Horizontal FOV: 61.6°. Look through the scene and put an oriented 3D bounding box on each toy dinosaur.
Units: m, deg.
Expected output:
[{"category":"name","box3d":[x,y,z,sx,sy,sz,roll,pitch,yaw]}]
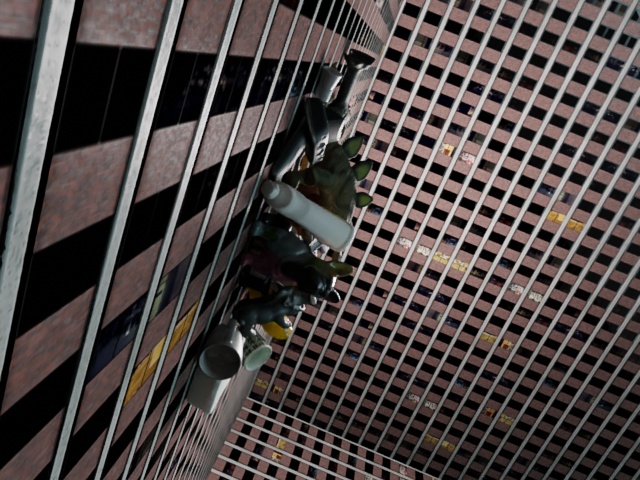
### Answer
[{"category":"toy dinosaur","box3d":[0.025,-0.156,1.243,0.198,0.105,0.470,-28,123,-35]}]

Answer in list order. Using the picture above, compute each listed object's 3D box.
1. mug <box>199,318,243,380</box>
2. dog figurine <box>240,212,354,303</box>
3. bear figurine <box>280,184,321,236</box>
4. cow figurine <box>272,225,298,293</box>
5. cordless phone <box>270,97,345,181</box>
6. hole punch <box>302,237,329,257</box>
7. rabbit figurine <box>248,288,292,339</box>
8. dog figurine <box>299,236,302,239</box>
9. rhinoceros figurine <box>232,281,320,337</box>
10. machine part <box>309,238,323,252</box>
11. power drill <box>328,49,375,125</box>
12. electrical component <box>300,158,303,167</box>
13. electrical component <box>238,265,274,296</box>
[{"category":"mug","box3d":[-0.190,0.202,1.061,0.107,0.081,0.109,-103,-152,-70]},{"category":"dog figurine","box3d":[-0.043,0.041,1.090,0.108,0.219,0.191,-64,178,16]},{"category":"bear figurine","box3d":[-0.042,-0.103,1.382,0.120,0.132,0.196,-48,-148,33]},{"category":"cow figurine","box3d":[-0.079,0.055,1.273,0.127,0.085,0.195,-23,-114,59]},{"category":"cordless phone","box3d":[-0.039,-0.176,1.065,0.184,0.089,0.146,-56,177,-13]},{"category":"hole punch","box3d":[-0.003,-0.032,1.484,0.142,0.092,0.116,65,16,-51]},{"category":"rabbit figurine","box3d":[-0.128,0.188,1.368,0.173,0.163,0.122,76,33,-41]},{"category":"dog figurine","box3d":[-0.085,-0.008,1.474,0.172,0.121,0.190,122,-20,-58]},{"category":"rhinoceros figurine","box3d":[-0.092,0.134,1.134,0.112,0.190,0.073,90,-20,-49]},{"category":"machine part","box3d":[-0.003,-0.004,1.398,0.139,0.039,0.084,-45,149,-33]},{"category":"power drill","box3d":[0.070,-0.400,1.441,0.207,0.086,0.232,-60,180,30]},{"category":"electrical component","box3d":[-0.021,-0.211,1.371,0.078,0.045,0.102,-65,178,-82]},{"category":"electrical component","box3d":[-0.124,0.057,1.186,0.047,0.075,0.119,108,2,-55]}]
